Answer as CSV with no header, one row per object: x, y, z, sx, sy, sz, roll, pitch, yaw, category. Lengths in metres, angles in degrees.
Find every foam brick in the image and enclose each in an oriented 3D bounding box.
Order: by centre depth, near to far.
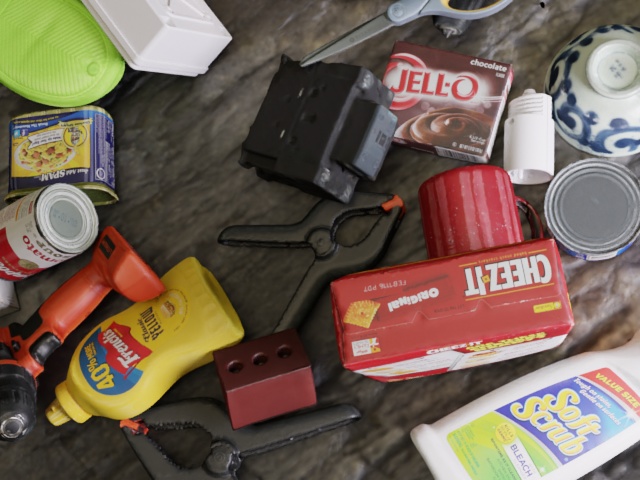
-0.048,0.119,0.922,0.078,0.051,0.053,-17,41,-8,foam brick

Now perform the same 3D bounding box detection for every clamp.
-0.075,0.187,0.938,0.210,0.036,0.164,24,75,18,clamp
-0.006,0.001,0.963,0.171,0.039,0.120,-37,80,-2,clamp

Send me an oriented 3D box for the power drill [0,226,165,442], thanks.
-0.226,0.079,0.932,0.187,0.185,0.057,-41,117,-5,power drill

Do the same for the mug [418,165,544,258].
0.140,-0.013,0.918,0.117,0.093,0.081,-1,71,-21,mug

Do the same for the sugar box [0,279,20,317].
-0.358,-0.002,1.026,0.093,0.048,0.176,-20,75,6,sugar box

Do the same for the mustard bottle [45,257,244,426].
-0.166,0.104,0.958,0.191,0.058,0.096,-37,53,3,mustard bottle

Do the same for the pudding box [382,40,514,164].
0.109,-0.124,0.964,0.113,0.039,0.090,15,82,14,pudding box

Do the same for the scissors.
0.071,-0.217,0.932,0.202,0.016,0.096,-12,79,6,scissors

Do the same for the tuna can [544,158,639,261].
0.237,-0.026,0.923,0.086,0.033,0.086,-2,79,11,tuna can

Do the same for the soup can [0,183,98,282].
-0.258,-0.007,0.974,0.102,0.068,0.068,-20,73,40,soup can

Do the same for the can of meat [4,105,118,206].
-0.246,-0.077,1.014,0.102,0.057,0.084,-6,76,9,can of meat

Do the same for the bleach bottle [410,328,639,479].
0.207,0.139,0.883,0.251,0.068,0.102,-31,75,1,bleach bottle

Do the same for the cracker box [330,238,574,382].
0.107,0.060,0.838,0.164,0.213,0.072,-12,78,8,cracker box
